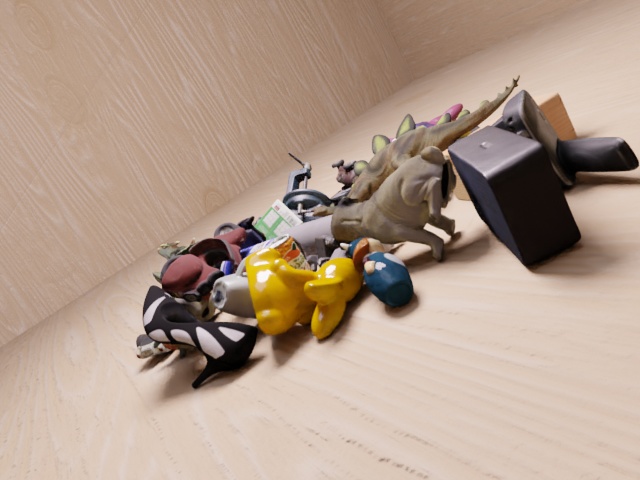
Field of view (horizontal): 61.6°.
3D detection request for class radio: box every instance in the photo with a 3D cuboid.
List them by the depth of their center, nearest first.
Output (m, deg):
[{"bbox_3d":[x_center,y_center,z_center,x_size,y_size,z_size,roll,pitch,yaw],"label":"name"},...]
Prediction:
[{"bbox_3d":[0.238,-0.065,0.685,0.073,0.131,0.230,-28,14,11],"label":"radio"}]

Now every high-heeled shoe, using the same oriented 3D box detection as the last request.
[{"bbox_3d":[-0.196,0.118,0.856,0.145,0.086,0.249,-49,56,11],"label":"high-heeled shoe"}]

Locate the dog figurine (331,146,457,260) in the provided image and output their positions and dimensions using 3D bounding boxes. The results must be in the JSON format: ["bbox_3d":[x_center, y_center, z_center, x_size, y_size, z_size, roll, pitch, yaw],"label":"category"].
[{"bbox_3d":[0.097,-0.060,0.802,0.191,0.172,0.121,7,21,25],"label":"dog figurine"}]

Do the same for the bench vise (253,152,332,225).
[{"bbox_3d":[-0.063,-0.083,1.294,0.224,0.128,0.240,-14,54,29],"label":"bench vise"}]

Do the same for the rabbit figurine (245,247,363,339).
[{"bbox_3d":[-0.015,0.069,0.792,0.173,0.121,0.162,-13,15,-9],"label":"rabbit figurine"}]

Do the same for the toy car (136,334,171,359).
[{"bbox_3d":[-0.309,0.180,1.110,0.074,0.056,0.202,-20,18,18],"label":"toy car"}]

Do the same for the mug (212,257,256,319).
[{"bbox_3d":[-0.118,0.080,0.884,0.107,0.109,0.081,2,16,-42],"label":"mug"}]

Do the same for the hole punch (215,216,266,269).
[{"bbox_3d":[-0.157,0.034,1.128,0.142,0.092,0.115,-39,-31,6],"label":"hole punch"}]

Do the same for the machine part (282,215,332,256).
[{"bbox_3d":[-0.002,-0.003,1.073,0.243,0.079,0.079,-16,20,50],"label":"machine part"}]

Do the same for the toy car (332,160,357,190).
[{"bbox_3d":[0.074,-0.170,1.459,0.053,0.089,0.202,-28,15,-7],"label":"toy car"}]

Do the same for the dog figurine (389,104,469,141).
[{"bbox_3d":[0.279,-0.244,1.276,0.219,0.108,0.192,-31,13,-13],"label":"dog figurine"}]

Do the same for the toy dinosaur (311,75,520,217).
[{"bbox_3d":[0.175,-0.158,1.043,0.472,0.105,0.199,-25,40,26],"label":"toy dinosaur"}]

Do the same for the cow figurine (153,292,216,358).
[{"bbox_3d":[-0.254,0.143,1.032,0.195,0.085,0.127,-56,-15,-85],"label":"cow figurine"}]

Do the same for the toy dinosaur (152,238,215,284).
[{"bbox_3d":[-0.296,0.073,1.347,0.192,0.131,0.405,-39,23,-30],"label":"toy dinosaur"}]

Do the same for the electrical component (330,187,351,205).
[{"bbox_3d":[0.073,-0.096,1.300,0.075,0.047,0.119,-40,15,-31],"label":"electrical component"}]

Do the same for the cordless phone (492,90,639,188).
[{"bbox_3d":[0.325,-0.137,0.721,0.089,0.146,0.184,-40,12,-5],"label":"cordless phone"}]

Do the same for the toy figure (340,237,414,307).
[{"bbox_3d":[0.080,0.036,0.751,0.058,0.064,0.155,-27,32,-5],"label":"toy figure"}]

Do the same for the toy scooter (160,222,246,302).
[{"bbox_3d":[-0.189,0.051,0.955,0.184,0.075,0.135,-40,48,-17],"label":"toy scooter"}]

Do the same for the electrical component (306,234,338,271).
[{"bbox_3d":[0.007,0.031,0.961,0.045,0.078,0.102,-13,11,-17],"label":"electrical component"}]

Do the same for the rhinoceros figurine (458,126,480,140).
[{"bbox_3d":[0.264,-0.164,1.115,0.190,0.073,0.112,-18,29,36],"label":"rhinoceros figurine"}]
